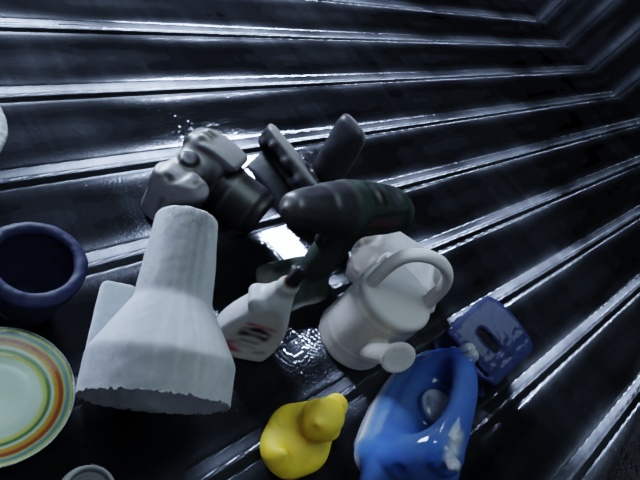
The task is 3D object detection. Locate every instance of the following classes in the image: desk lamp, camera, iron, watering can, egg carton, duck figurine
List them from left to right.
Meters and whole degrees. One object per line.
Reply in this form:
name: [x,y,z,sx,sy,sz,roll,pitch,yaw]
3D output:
desk lamp: [-0.151,0.081,0.519,0.118,0.213,0.203,15,47,-25]
camera: [-0.132,-0.068,0.744,0.137,0.100,0.143,37,42,-3]
duck figurine: [-0.010,0.202,0.612,0.077,0.086,0.105,49,43,10]
watering can: [0.089,0.082,0.704,0.101,0.193,0.172,5,52,-32]
egg carton: [0.111,0.044,0.847,0.150,0.069,0.107,31,43,-10]
iron: [0.141,0.197,0.683,0.119,0.141,0.259,36,42,-4]

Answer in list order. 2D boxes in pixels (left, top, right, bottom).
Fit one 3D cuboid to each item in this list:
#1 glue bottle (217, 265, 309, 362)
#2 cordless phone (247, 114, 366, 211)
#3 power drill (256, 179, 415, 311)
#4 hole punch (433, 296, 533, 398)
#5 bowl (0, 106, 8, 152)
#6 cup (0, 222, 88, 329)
glue bottle: [-0.058,0.076,0.621,0.078,0.173,0.037,17,47,-23]
cordless phone: [-0.012,-0.131,0.821,0.147,0.184,0.094,50,43,12]
power drill: [0.006,0.003,0.703,0.230,0.208,0.075,-14,64,-42]
hole punch: [0.237,0.153,0.827,0.108,0.091,0.101,50,43,11]
bowl: [-0.419,-0.104,0.589,0.168,0.074,0.167,20,46,-21]
cup: [-0.290,0.042,0.542,0.118,0.094,0.091,11,49,-29]
